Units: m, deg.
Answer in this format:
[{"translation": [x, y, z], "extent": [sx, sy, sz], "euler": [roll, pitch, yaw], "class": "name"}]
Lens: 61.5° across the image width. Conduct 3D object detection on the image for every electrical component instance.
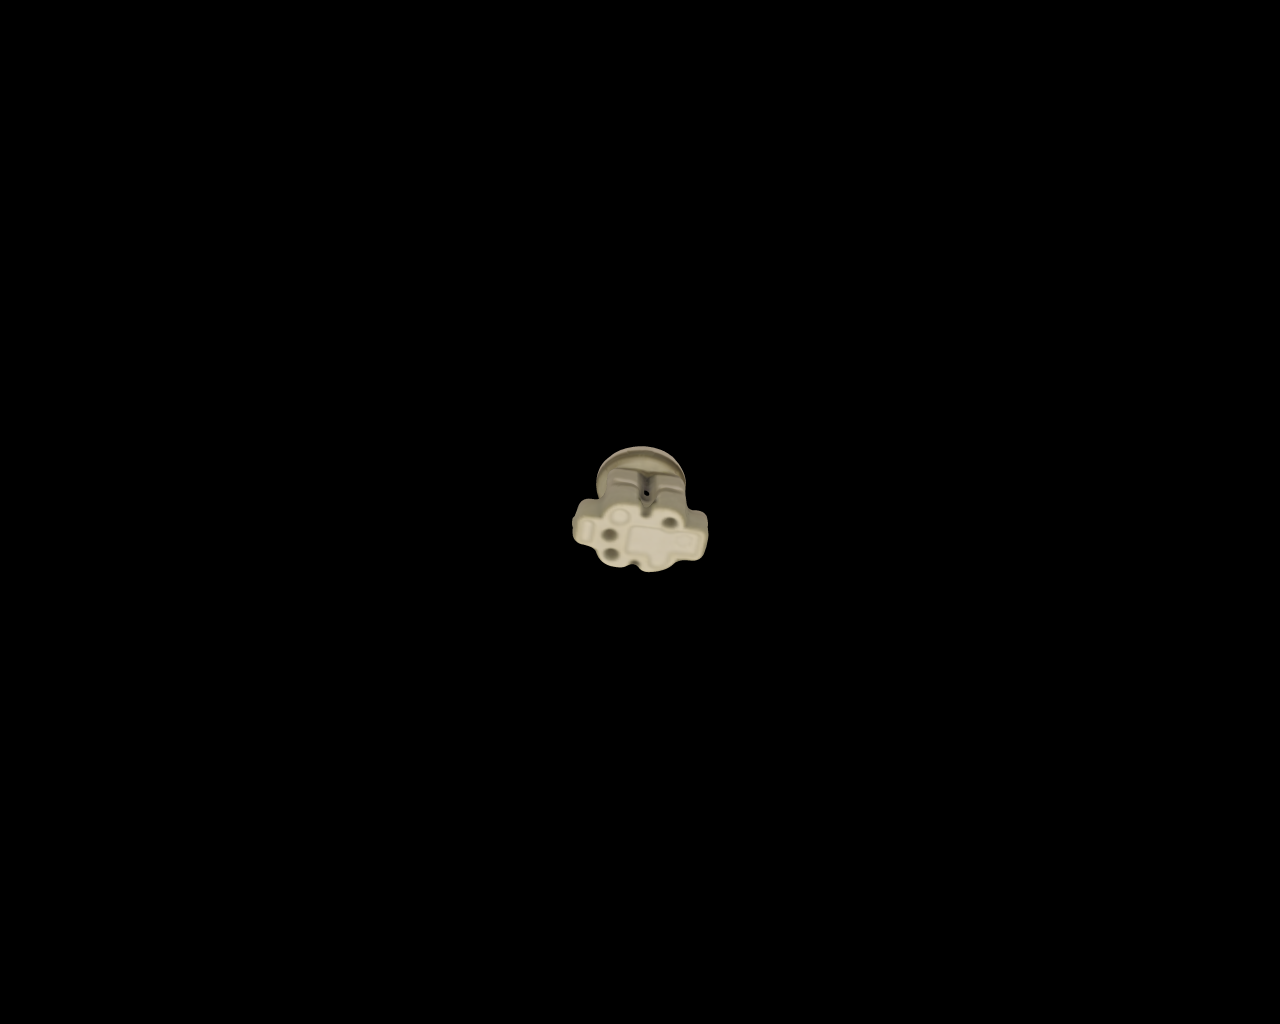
[{"translation": [0.001, -0.003, 0.650], "extent": [0.078, 0.057, 0.057], "euler": [7, 40, -6], "class": "electrical component"}]
